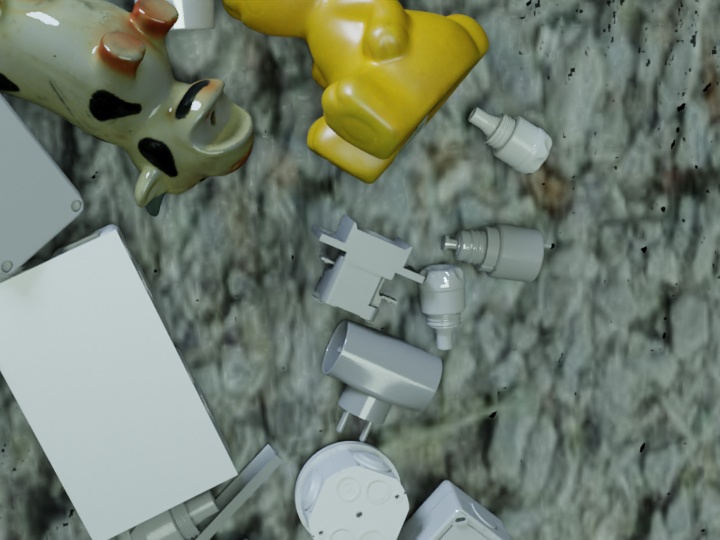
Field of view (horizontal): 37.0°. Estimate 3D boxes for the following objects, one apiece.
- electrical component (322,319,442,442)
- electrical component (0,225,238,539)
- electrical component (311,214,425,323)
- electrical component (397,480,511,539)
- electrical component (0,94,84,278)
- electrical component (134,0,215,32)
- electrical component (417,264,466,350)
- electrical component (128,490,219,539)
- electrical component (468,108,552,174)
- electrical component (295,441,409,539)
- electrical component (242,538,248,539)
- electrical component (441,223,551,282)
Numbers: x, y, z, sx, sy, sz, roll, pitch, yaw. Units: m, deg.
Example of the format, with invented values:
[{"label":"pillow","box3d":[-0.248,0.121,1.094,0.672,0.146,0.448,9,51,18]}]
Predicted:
[{"label":"electrical component","box3d":[0.009,0.086,0.782,0.077,0.044,0.079,23,93,-14]},{"label":"electrical component","box3d":[-0.173,0.075,0.735,0.105,0.060,0.186,-26,103,-7]},{"label":"electrical component","box3d":[0.000,0.000,0.769,0.081,0.042,0.063,23,95,-14]},{"label":"electrical component","box3d":[0.060,0.216,0.809,0.062,0.061,0.096,39,97,-15]},{"label":"electrical component","box3d":[-0.240,-0.060,0.679,0.078,0.057,0.113,-46,122,-21]},{"label":"electrical component","box3d":[-0.122,-0.181,0.709,0.055,0.055,0.047,-6,103,-11]},{"label":"electrical component","box3d":[0.061,0.028,0.790,0.035,0.035,0.061,-7,103,-11]},{"label":"electrical component","box3d":[-0.132,0.179,0.769,0.062,0.043,0.043,-27,103,-7]},{"label":"electrical component","box3d":[0.106,-0.097,0.779,0.061,0.035,0.035,31,92,-12]},{"label":"electrical component","box3d":[-0.005,0.170,0.790,0.080,0.051,0.080,-2,99,-11]},{"label":"electrical component","box3d":[-0.096,0.250,0.787,0.077,0.044,0.079,-32,104,-5]},{"label":"electrical component","box3d":[0.098,-0.015,0.787,0.078,0.040,0.040,8,97,-12]}]
